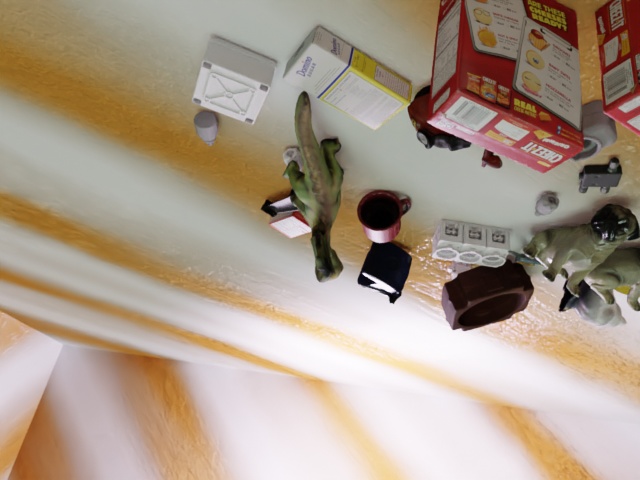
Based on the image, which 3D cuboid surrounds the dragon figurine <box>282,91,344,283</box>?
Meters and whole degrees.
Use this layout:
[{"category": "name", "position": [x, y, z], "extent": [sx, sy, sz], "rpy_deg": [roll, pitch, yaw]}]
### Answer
[{"category": "dragon figurine", "position": [0.003, -0.046, 0.921], "extent": [0.122, 0.248, 0.402], "rpy_deg": [-12, -27, 2]}]

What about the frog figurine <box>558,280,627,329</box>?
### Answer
[{"category": "frog figurine", "position": [0.656, 0.150, 1.200], "extent": [0.159, 0.120, 0.140], "rpy_deg": [30, 32, 3]}]
